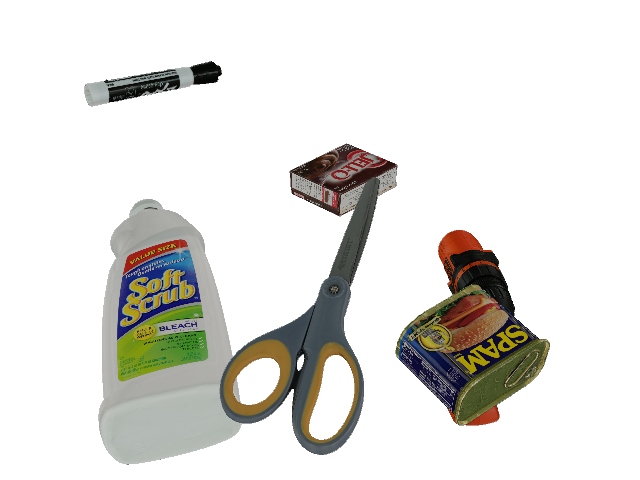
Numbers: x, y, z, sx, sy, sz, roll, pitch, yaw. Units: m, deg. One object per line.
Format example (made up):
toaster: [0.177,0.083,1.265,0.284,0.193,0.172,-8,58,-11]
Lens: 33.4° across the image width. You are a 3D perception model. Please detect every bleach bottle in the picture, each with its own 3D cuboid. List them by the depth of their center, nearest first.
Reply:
bleach bottle: [-0.130,0.053,0.832,0.102,0.068,0.251,-12,40,-8]

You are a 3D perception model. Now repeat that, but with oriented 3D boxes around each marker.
marker: [-0.140,-0.134,0.908,0.120,0.020,0.020,-16,7,-26]

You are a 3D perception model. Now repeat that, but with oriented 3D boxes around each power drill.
power drill: [0.166,0.102,1.150,0.057,0.188,0.184,-2,24,-5]

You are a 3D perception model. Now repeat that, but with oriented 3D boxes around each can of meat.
can of meat: [0.127,0.093,0.901,0.102,0.057,0.084,-27,52,-26]

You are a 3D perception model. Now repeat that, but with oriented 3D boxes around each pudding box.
pudding box: [0.030,-0.079,1.375,0.090,0.039,0.113,26,42,37]

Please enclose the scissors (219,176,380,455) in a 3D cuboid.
scissors: [-0.010,0.041,0.672,0.096,0.201,0.016,-2,-36,6]
